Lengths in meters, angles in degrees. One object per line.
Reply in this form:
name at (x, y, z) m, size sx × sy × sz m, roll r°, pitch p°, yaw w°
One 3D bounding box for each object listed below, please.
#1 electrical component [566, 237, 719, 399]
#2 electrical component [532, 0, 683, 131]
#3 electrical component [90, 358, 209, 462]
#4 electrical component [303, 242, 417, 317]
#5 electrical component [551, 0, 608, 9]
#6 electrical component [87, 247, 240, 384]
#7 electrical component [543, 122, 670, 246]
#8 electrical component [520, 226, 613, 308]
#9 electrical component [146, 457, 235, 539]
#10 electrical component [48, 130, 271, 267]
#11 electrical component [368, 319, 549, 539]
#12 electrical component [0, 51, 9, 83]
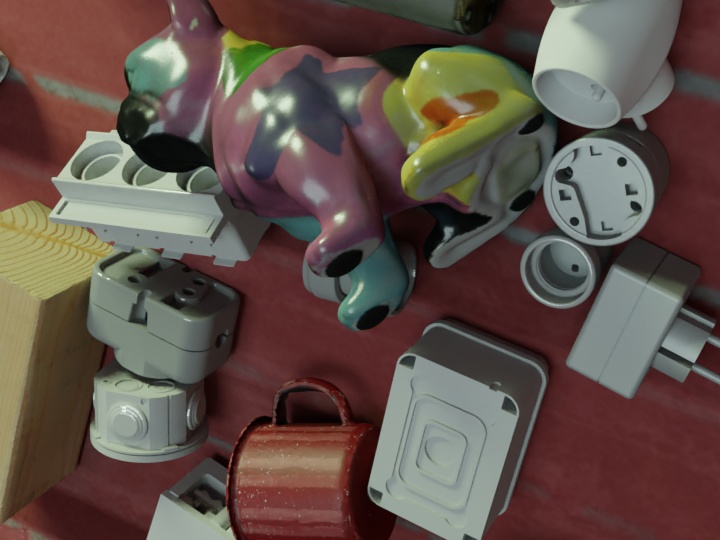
electrical component at (0.159, 0.033, 0.558) m, size 0.077 × 0.047 × 0.065 m, roll 28°, pitch 121°, yaw 17°
electrical component at (0.125, -0.099, 0.511) m, size 0.043 × 0.077 × 0.079 m, roll 12°, pitch 155°, yaw 43°
electrical component at (-0.144, 0.094, 0.735) m, size 0.080 × 0.080 × 0.051 m, roll 12°, pitch 111°, yaw 25°
electrical component at (0.000, 0.000, 0.635) m, size 0.055 × 0.045 × 0.045 m, roll 14°, pitch 116°, yaw 25°
electrical component at (0.147, -0.168, 0.443) m, size 0.150 × 0.062 × 0.089 m, roll -8°, pitch 97°, yaw 12°
electrical component at (-0.132, 0.032, 0.718) m, size 0.095 × 0.054 × 0.059 m, roll 24°, pitch 120°, yaw 19°
electrical component at (0.126, -0.046, 0.543) m, size 0.055 × 0.047 × 0.055 m, roll 11°, pitch 115°, yaw 25°
electrical component at (0.111, -0.006, 0.569) m, size 0.040 × 0.046 × 0.040 m, roll 11°, pitch 115°, yaw 25°
electrical component at (-0.072, 0.212, 0.754) m, size 0.150 × 0.062 × 0.089 m, roll 31°, pitch 122°, yaw 15°
electrical component at (-0.119, -0.045, 0.668) m, size 0.121 × 0.078 × 0.063 m, roll 8°, pitch 143°, yaw 27°
electrical component at (0.058, 0.094, 0.634) m, size 0.078 × 0.057 × 0.113 m, roll 23°, pitch 119°, yaw 20°
electrical component at (-0.291, -0.144, 0.739) m, size 0.077 × 0.044 × 0.079 m, roll 45°, pitch 125°, yaw 6°
